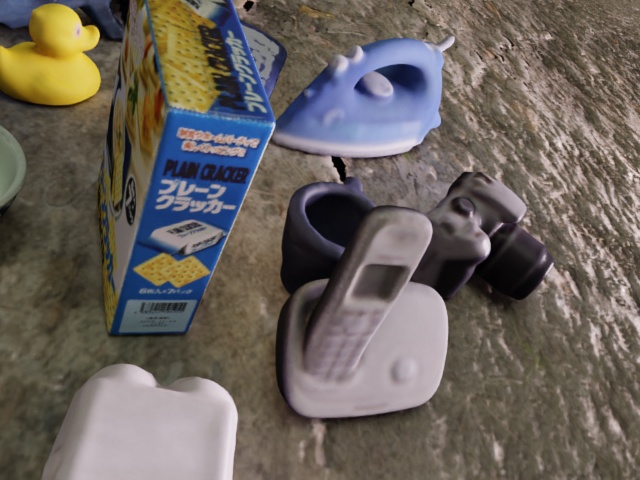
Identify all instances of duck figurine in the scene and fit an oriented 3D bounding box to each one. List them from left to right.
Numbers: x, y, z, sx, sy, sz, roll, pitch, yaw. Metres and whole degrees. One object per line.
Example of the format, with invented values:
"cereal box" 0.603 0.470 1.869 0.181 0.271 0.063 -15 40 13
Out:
"duck figurine" -0.260 -0.183 0.547 0.105 0.086 0.077 -15 58 -39

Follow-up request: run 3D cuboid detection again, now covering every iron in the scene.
"iron" 0.060 -0.187 0.698 0.259 0.141 0.118 -18 60 -41

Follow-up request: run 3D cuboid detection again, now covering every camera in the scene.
"camera" 0.179 0.003 0.613 0.136 0.100 0.143 39 42 9

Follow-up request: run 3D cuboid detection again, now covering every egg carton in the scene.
"egg carton" -0.105 0.145 0.330 0.107 0.069 0.150 15 44 -17

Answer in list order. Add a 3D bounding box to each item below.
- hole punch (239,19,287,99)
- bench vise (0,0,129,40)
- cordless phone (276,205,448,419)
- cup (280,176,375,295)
"hole punch" -0.099 -0.184 0.639 0.109 0.091 0.101 22 42 -10
"bench vise" -0.250 -0.326 0.591 0.121 0.219 0.208 42 42 12
"cordless phone" 0.054 0.052 0.427 0.148 0.185 0.094 1 49 -29
"cup" 0.005 0.002 0.515 0.092 0.095 0.118 25 41 -6
